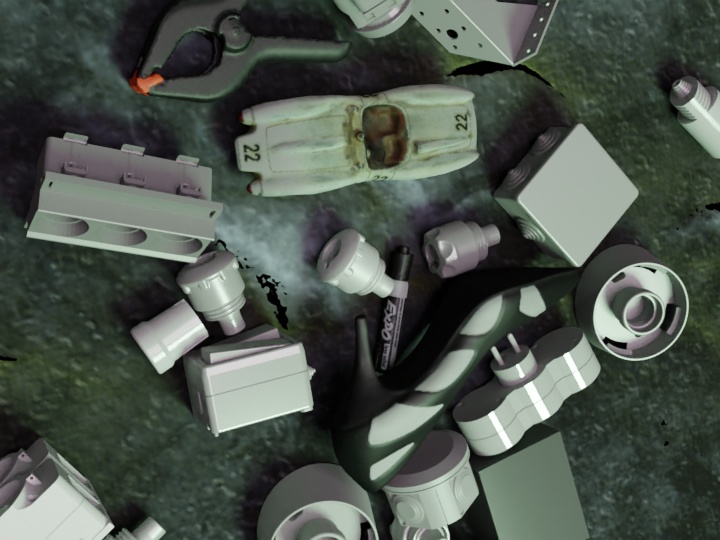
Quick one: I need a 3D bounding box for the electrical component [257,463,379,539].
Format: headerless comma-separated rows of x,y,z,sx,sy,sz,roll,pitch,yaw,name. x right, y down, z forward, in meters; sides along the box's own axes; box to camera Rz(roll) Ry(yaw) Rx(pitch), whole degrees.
-0.033,0.214,0.871,0.099,0.064,0.099,-4,107,-12,electrical component

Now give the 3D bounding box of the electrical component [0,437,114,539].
-0.267,0.208,0.734,0.186,0.105,0.060,-45,111,-12,electrical component

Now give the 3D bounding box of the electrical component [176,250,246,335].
-0.107,0.019,0.812,0.048,0.048,0.062,-30,113,-17,electrical component

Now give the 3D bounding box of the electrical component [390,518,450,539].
0.055,0.222,0.897,0.043,0.062,0.043,-3,98,-23,electrical component

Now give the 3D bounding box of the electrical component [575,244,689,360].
0.243,0.030,0.966,0.099,0.064,0.099,-3,104,-10,electrical component

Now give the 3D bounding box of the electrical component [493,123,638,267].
0.174,-0.065,0.919,0.100,0.048,0.099,45,79,-21,electrical component

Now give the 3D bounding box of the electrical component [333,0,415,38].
0.007,-0.214,0.816,0.058,0.078,0.057,-30,138,11,electrical component

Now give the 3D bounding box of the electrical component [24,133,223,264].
-0.168,-0.050,0.763,0.121,0.079,0.063,9,64,-24,electrical component

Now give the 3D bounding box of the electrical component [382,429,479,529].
0.055,0.170,0.883,0.080,0.080,0.051,-27,112,-18,electrical component

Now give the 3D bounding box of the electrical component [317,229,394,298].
0.000,0.000,0.856,0.062,0.048,0.048,34,83,-30,electrical component

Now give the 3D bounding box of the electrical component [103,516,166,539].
-0.174,0.214,0.809,0.062,0.048,0.048,-46,111,-19,electrical component

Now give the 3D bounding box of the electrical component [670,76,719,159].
0.310,-0.142,0.970,0.081,0.043,0.043,38,81,-23,electrical component

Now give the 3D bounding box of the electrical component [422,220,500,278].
0.086,-0.021,0.890,0.062,0.043,0.043,-20,104,-22,electrical component

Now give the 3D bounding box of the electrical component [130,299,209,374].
-0.141,0.048,0.802,0.046,0.040,0.040,-35,109,-12,electrical component

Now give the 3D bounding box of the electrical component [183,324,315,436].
-0.080,0.079,0.821,0.096,0.062,0.061,-13,102,-21,electrical component

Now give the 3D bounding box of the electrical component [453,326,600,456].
0.136,0.089,0.921,0.138,0.052,0.073,-35,109,-15,electrical component
